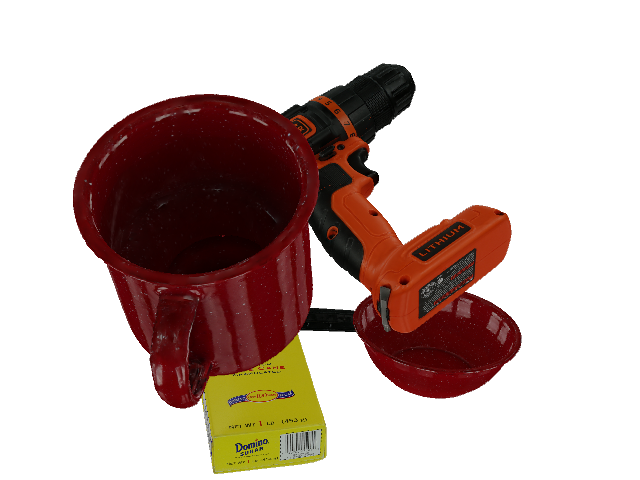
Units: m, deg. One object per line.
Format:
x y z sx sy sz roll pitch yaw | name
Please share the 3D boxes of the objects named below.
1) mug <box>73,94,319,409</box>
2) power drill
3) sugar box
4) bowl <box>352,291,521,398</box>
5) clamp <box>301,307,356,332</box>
-0.046 0.012 0.425 0.093 0.117 0.081 2 -36 5 | mug
0.041 -0.036 0.749 0.184 0.057 0.188 -37 56 -19 | power drill
-0.057 0.120 0.912 0.093 0.048 0.176 -4 33 -11 | sugar box
0.110 0.104 1.032 0.162 0.055 0.162 4 27 -2 | bowl
-0.075 0.097 1.248 0.210 0.036 0.164 14 23 28 | clamp
